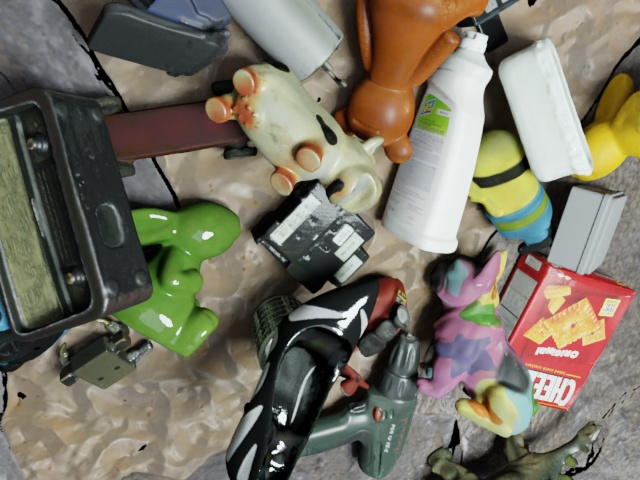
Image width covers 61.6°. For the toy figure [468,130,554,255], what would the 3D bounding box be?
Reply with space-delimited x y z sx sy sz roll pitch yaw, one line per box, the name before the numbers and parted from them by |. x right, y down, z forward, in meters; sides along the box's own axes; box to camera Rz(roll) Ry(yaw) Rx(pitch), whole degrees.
toy figure | 0.249 -0.063 0.699 0.089 0.082 0.180 -35 112 22

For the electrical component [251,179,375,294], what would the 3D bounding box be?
electrical component | -0.001 -0.002 0.674 0.115 0.058 0.134 -43 113 6

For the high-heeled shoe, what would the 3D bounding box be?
high-heeled shoe | -0.010 0.152 0.563 0.086 0.145 0.248 38 97 -23

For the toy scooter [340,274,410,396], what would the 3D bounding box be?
toy scooter | 0.050 0.129 0.691 0.184 0.135 0.075 -43 112 2

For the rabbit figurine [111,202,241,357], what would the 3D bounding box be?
rabbit figurine | -0.172 0.022 0.628 0.159 0.121 0.170 35 80 -15

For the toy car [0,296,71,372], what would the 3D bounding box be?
toy car | -0.358 0.078 0.585 0.109 0.161 0.103 -42 69 11

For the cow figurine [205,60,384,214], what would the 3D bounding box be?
cow figurine | -0.010 -0.106 0.572 0.195 0.127 0.085 46 130 -7

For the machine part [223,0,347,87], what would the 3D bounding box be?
machine part | -0.057 -0.250 0.559 0.243 0.079 0.079 41 96 -23

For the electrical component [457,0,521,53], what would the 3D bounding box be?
electrical component | 0.195 -0.280 0.629 0.075 0.048 0.119 -28 111 -2

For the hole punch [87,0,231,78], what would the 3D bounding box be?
hole punch | -0.153 -0.222 0.524 0.115 0.142 0.092 12 80 -33

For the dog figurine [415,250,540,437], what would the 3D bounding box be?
dog figurine | 0.223 0.122 0.718 0.108 0.192 0.219 -1 113 -62

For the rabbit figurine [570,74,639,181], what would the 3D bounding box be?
rabbit figurine | 0.396 -0.141 0.683 0.122 0.173 0.162 33 54 -23

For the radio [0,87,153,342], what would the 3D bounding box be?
radio | -0.261 -0.025 0.532 0.131 0.073 0.229 -14 93 22

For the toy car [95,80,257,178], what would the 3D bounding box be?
toy car | -0.163 -0.121 0.593 0.202 0.053 0.089 -13 102 -11

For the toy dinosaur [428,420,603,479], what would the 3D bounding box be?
toy dinosaur | 0.235 0.406 0.802 0.471 0.199 0.105 -29 110 -4

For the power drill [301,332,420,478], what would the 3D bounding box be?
power drill | 0.038 0.240 0.765 0.207 0.086 0.231 -7 113 -20

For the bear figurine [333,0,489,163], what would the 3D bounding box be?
bear figurine | 0.095 -0.199 0.609 0.132 0.120 0.195 -44 154 -40

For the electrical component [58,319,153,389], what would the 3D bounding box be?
electrical component | -0.272 0.142 0.667 0.102 0.045 0.078 -37 142 4
